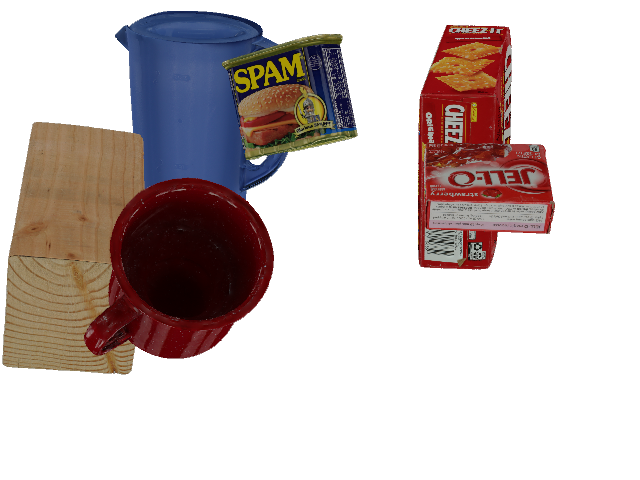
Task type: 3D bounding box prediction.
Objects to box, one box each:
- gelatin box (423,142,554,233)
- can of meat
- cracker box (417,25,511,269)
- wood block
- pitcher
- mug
[{"bbox_3d":[0.119,-0.039,0.762,0.089,0.030,0.073,1,38,4],"label":"gelatin box"},{"bbox_3d":[-0.024,-0.116,0.879,0.102,0.084,0.057,-10,4,32],"label":"can of meat"},{"bbox_3d":[0.138,-0.093,0.989,0.072,0.164,0.213,4,27,12],"label":"cracker box"},{"bbox_3d":[-0.180,-0.001,0.796,0.090,0.091,0.206,6,29,-14],"label":"wood block"},{"bbox_3d":[-0.119,-0.102,1.077,0.144,0.243,0.149,-10,28,-28],"label":"pitcher"},{"bbox_3d":[-0.090,0.029,0.629,0.117,0.093,0.082,-42,-6,-27],"label":"mug"}]
